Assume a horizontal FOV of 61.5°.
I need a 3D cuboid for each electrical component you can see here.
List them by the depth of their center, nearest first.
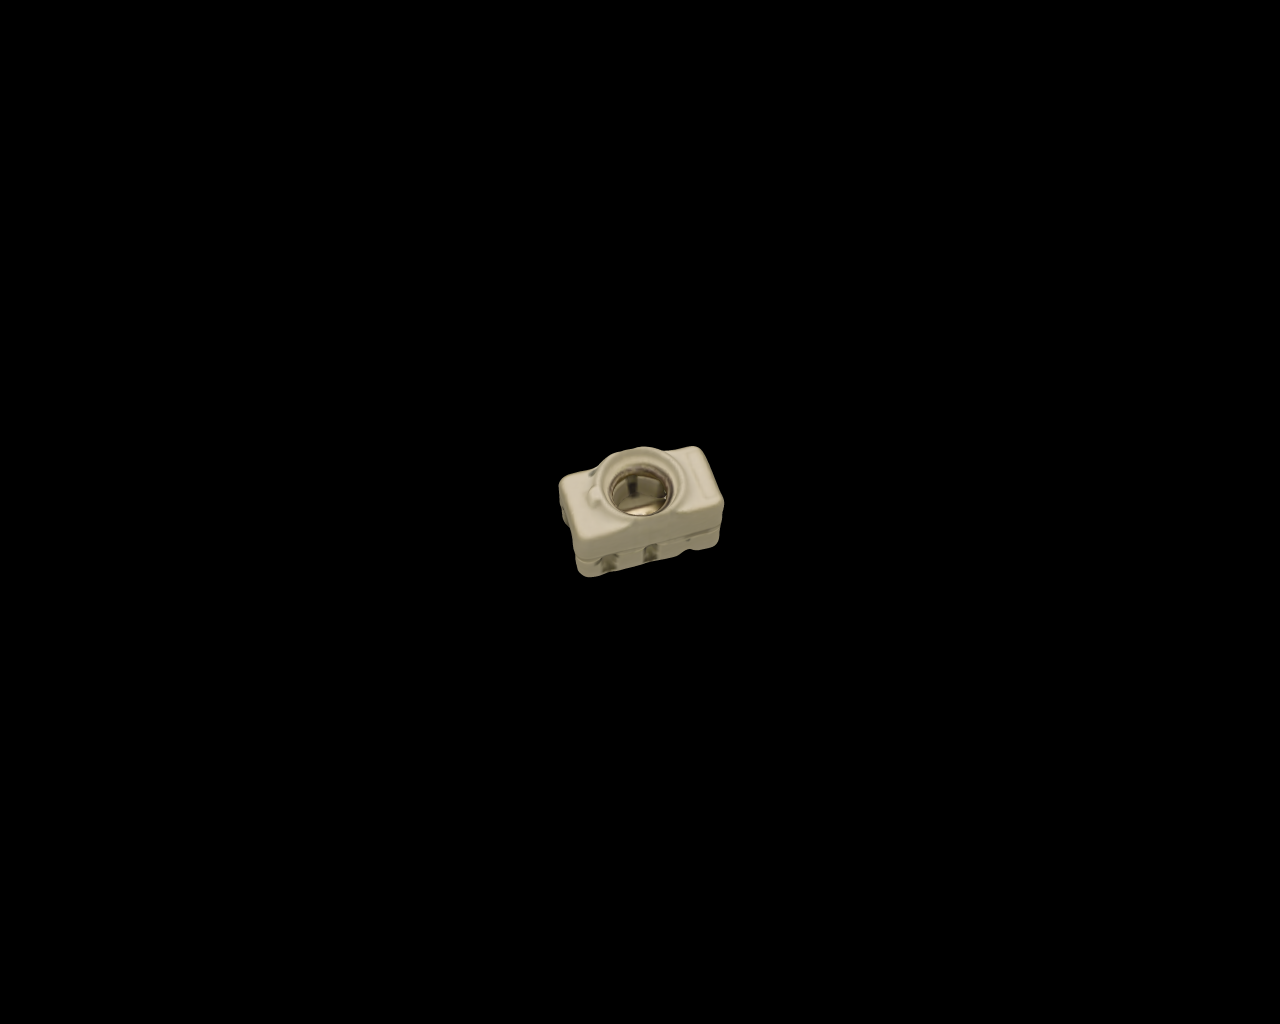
[{"bbox_3d":[0.001,-0.003,0.650,0.089,0.050,0.055,-14,-32,-9],"label":"electrical component"}]
